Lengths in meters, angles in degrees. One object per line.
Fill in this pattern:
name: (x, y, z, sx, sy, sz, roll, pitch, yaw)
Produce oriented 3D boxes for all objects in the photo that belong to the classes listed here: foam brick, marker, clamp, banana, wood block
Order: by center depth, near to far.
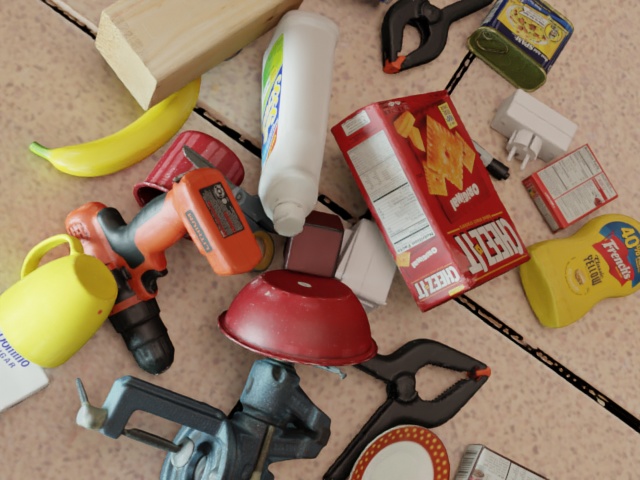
wood block: (-0.117, -0.233, 1.092, 0.205, 0.091, 0.090, -37, 89, -21)
foam brick: (-0.007, 0.001, 1.094, 0.051, 0.078, 0.053, 11, 101, -6)
banana: (-0.197, -0.114, 1.108, 0.197, 0.037, 0.069, -28, 86, -20)
clamp: (0.081, 0.167, 1.122, 0.209, 0.036, 0.164, -2, 84, -17)
marker: (0.168, -0.109, 1.221, 0.121, 0.020, 0.020, 38, 70, -5)
clamp: (0.132, -0.259, 1.236, 0.120, 0.039, 0.171, 25, 79, -8)

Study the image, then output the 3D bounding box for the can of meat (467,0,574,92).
can of meat: (0.237, -0.239, 1.252, 0.102, 0.058, 0.084, 37, 68, -6)

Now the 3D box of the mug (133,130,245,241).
mug: (-0.122, -0.050, 1.093, 0.117, 0.093, 0.081, 45, 63, -26)

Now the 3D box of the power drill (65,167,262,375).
power drill: (-0.147, 0.026, 1.019, 0.057, 0.188, 0.184, -32, 95, -56)

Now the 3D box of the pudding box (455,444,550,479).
pudding box: (0.181, 0.284, 1.122, 0.090, 0.039, 0.113, 29, 74, -11)

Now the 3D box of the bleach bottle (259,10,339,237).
bleach bottle: (-0.024, -0.114, 1.077, 0.068, 0.103, 0.251, 15, 49, -16)

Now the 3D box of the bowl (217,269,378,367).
bowl: (-0.017, 0.069, 1.048, 0.162, 0.162, 0.055, 7, 104, -15)

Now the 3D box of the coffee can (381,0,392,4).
coffee can: (0.033, -0.339, 1.192, 0.140, 0.103, 0.102, 21, 72, -10)

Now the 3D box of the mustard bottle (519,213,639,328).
mustard bottle: (0.322, 0.023, 1.212, 0.191, 0.058, 0.096, -22, 93, -20)

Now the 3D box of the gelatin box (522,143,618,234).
gelatin box: (0.291, -0.060, 1.239, 0.089, 0.030, 0.073, -29, 85, -19)

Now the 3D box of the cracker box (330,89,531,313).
cracker box: (0.122, -0.048, 1.126, 0.163, 0.072, 0.214, -18, 80, -55)

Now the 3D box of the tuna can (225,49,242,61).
tuna can: (-0.116, -0.239, 1.162, 0.086, 0.034, 0.086, 4, 76, -15)

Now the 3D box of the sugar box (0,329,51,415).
sugar box: (-0.353, 0.143, 1.000, 0.176, 0.048, 0.093, -30, 86, -24)

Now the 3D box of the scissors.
scissors: (-0.087, -0.024, 1.067, 0.201, 0.016, 0.096, 19, 90, -55)
